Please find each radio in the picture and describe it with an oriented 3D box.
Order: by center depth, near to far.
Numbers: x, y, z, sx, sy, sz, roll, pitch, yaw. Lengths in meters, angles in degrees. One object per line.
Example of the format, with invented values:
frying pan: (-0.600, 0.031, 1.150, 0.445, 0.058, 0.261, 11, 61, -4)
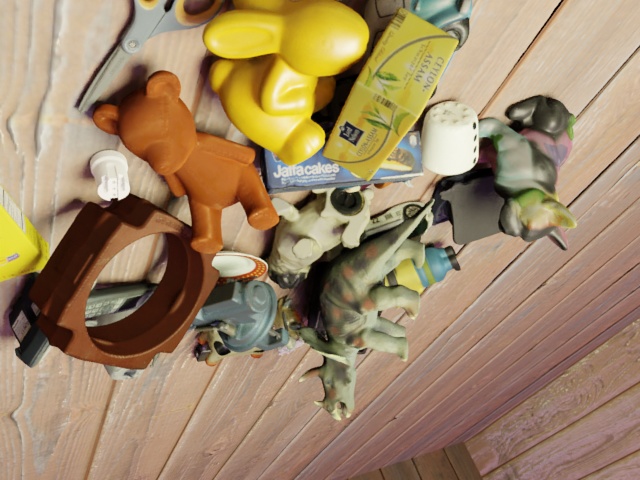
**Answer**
radio: (0.044, 0.135, 1.038, 0.131, 0.073, 0.229, 8, 142, -1)

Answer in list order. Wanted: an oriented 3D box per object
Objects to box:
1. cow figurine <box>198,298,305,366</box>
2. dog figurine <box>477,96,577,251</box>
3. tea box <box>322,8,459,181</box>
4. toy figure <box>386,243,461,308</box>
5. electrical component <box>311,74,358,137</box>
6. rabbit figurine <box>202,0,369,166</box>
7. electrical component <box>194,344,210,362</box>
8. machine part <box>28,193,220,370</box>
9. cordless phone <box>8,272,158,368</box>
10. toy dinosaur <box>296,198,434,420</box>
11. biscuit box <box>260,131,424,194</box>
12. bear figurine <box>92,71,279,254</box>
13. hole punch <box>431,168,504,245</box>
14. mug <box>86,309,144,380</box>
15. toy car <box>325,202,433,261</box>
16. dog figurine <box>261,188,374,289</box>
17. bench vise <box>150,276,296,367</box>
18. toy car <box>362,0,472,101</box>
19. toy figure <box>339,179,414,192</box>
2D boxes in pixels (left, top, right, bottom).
cow figurine: (-0.118, 0.170, 1.015, 0.195, 0.085, 0.127, -1, 146, -31)
dog figurine: (0.337, -0.096, 0.814, 0.192, 0.219, 0.108, -24, 151, -1)
tea box: (0.065, -0.140, 0.557, 0.098, 0.068, 0.169, -62, -177, -15)
toy figure: (0.183, 0.061, 1.061, 0.180, 0.082, 0.089, -25, 128, 13)
electrical component: (0.031, -0.165, 0.675, 0.102, 0.045, 0.078, -25, 119, -5)
rabbit figurine: (-0.028, -0.180, 0.530, 0.162, 0.122, 0.173, 37, 149, -21)
electrical component: (-0.218, 0.221, 1.071, 0.063, 0.021, 0.094, -5, 143, -28)
machine part: (-0.241, 0.054, 0.686, 0.201, 0.087, 0.201, -60, 146, -5)
cordless phone: (-0.335, 0.105, 0.784, 0.184, 0.089, 0.146, -3, 142, -52)
toy dinosaur: (0.059, 0.097, 0.865, 0.192, 0.131, 0.404, 6, 118, 2)
biscuit box: (0.026, -0.099, 0.688, 0.203, 0.059, 0.063, -7, -179, -10)
bear figurine: (-0.144, -0.082, 0.596, 0.120, 0.132, 0.195, -23, 155, 14)
hole punch: (0.257, -0.067, 0.940, 0.142, 0.092, 0.115, -14, 117, -13)
mug: (-0.318, 0.161, 0.841, 0.109, 0.107, 0.081, 14, 130, -47)
toy car: (0.103, -0.012, 0.927, 0.202, 0.056, 0.073, -19, 141, -13)
dog figurine: (-0.005, -0.005, 0.844, 0.172, 0.121, 0.190, -14, 160, -13)
bench vise: (-0.140, 0.136, 0.881, 0.224, 0.129, 0.240, -28, 137, 27)
toy car: (0.095, -0.229, 0.584, 0.103, 0.109, 0.161, 9, 152, -9)
toy figure: (0.072, -0.104, 0.767, 0.154, 0.058, 0.064, -3, 122, -24)
